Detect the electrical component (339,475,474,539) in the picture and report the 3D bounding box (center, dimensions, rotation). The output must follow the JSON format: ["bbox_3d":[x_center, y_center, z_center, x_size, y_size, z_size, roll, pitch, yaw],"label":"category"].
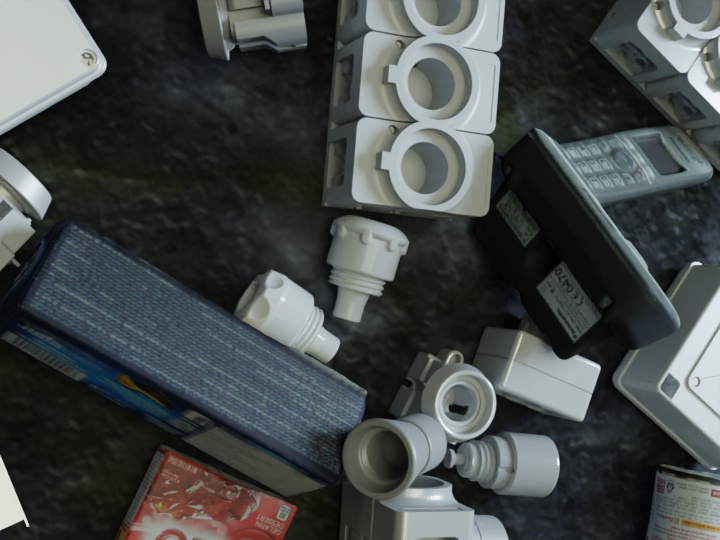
[{"bbox_3d":[0.026,0.153,0.637,0.050,0.089,0.055,4,88,-22],"label":"electrical component"}]

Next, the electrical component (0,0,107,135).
[{"bbox_3d":[-0.209,-0.122,0.559,0.109,0.056,0.108,-35,103,-18],"label":"electrical component"}]

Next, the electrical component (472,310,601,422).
[{"bbox_3d":[0.118,0.049,0.697,0.066,0.047,0.076,24,81,-20],"label":"electrical component"}]

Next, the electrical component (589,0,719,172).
[{"bbox_3d":[0.248,-0.146,0.742,0.150,0.062,0.089,40,76,-17],"label":"electrical component"}]

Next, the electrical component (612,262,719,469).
[{"bbox_3d":[0.249,0.068,0.745,0.109,0.056,0.108,40,76,-17],"label":"electrical component"}]

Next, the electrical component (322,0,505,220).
[{"bbox_3d":[0.034,-0.110,0.655,0.089,0.062,0.150,5,88,-22],"label":"electrical component"}]

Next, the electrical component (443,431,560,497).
[{"bbox_3d":[0.091,0.124,0.690,0.078,0.040,0.040,9,87,-21],"label":"electrical component"}]

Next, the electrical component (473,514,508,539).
[{"bbox_3d":[0.076,0.224,0.677,0.074,0.052,0.138,8,87,-22],"label":"electrical component"}]

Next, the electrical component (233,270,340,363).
[{"bbox_3d":[-0.041,0.032,0.635,0.062,0.043,0.043,36,77,-19],"label":"electrical component"}]

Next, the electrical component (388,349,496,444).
[{"bbox_3d":[0.053,0.080,0.666,0.048,0.055,0.066,32,79,-19],"label":"electrical component"}]

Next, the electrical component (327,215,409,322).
[{"bbox_3d":[0.000,0.000,0.652,0.048,0.048,0.062,16,91,-21],"label":"electrical component"}]

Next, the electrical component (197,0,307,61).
[{"bbox_3d":[-0.062,-0.151,0.613,0.057,0.078,0.058,-9,93,-3],"label":"electrical component"}]

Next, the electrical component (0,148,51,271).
[{"bbox_3d":[-0.198,-0.032,0.568,0.055,0.048,0.066,-50,129,-16],"label":"electrical component"}]

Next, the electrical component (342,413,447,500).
[{"bbox_3d":[0.023,0.102,0.610,0.065,0.044,0.044,-1,91,-65],"label":"electrical component"}]
